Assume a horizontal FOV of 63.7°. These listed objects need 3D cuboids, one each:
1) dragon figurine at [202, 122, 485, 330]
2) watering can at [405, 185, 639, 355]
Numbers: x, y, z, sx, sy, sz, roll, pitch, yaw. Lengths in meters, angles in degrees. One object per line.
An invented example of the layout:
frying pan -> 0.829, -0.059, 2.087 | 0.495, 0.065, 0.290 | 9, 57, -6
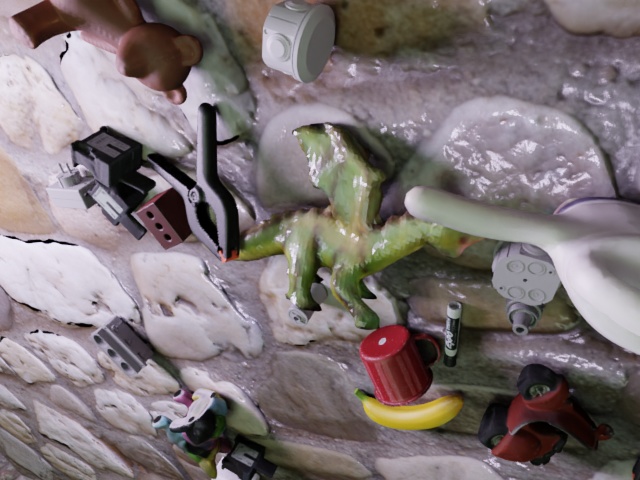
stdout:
dragon figurine -> 0.002, -0.034, 0.670 | 0.412, 0.123, 0.239 | 17, 112, 23
watering can -> 0.250, 0.014, 0.462 | 0.349, 0.227, 0.102 | 29, 115, 9
